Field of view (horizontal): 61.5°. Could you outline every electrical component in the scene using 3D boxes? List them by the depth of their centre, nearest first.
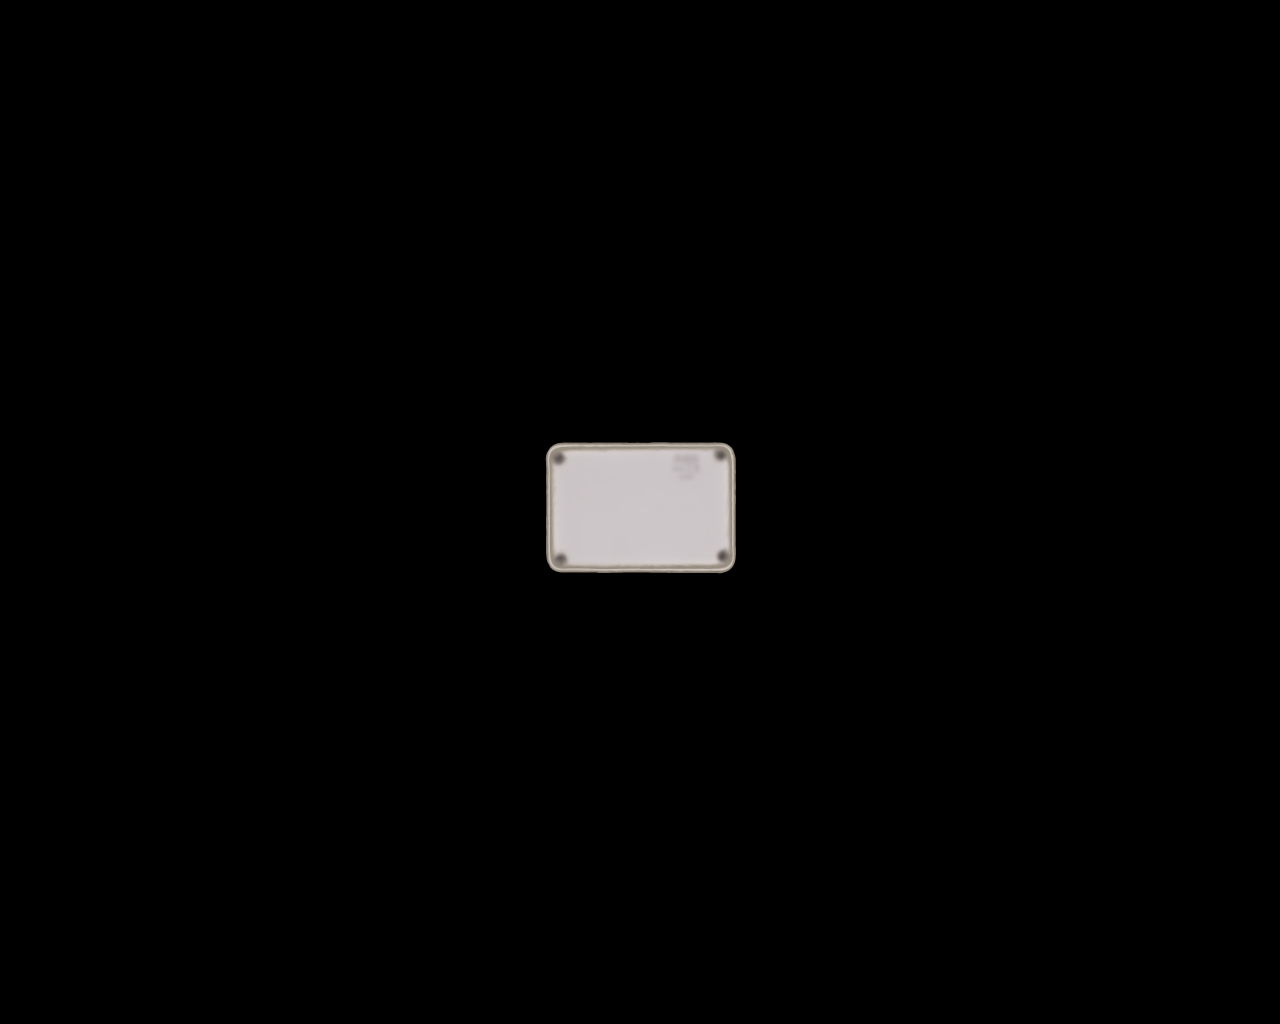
[{"bbox_3d":[0.001,-0.003,0.650,0.113,0.078,0.057,0,0,0],"label":"electrical component"}]
